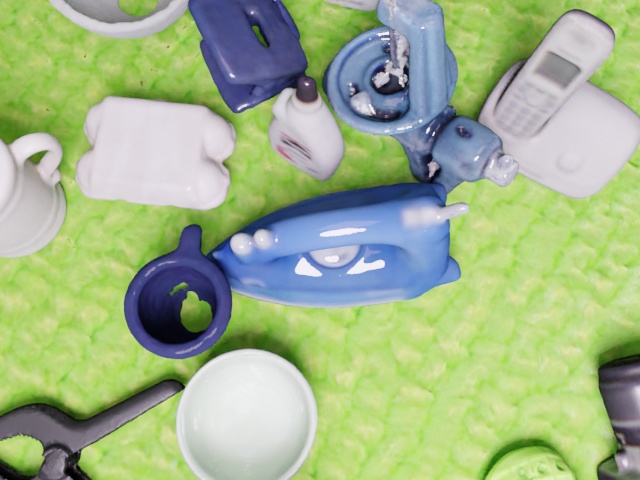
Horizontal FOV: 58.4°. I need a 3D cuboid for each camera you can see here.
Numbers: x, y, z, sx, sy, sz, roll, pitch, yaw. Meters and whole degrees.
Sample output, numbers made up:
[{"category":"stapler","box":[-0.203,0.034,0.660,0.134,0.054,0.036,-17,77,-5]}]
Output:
[{"category":"camera","box":[0.323,0.170,0.515,0.143,0.101,0.137,-15,79,-5]}]

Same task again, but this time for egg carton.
[{"category":"egg carton","box":[-0.160,-0.085,0.567,0.150,0.069,0.107,5,78,-1]}]

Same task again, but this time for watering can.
[{"category":"watering can","box":[-0.312,-0.044,0.490,0.101,0.194,0.173,36,80,6]}]

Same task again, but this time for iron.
[{"category":"iron","box":[0.005,0.002,0.518,0.258,0.141,0.118,-8,79,-3]}]

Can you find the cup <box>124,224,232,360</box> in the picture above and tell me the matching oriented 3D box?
[{"category":"cup","box":[-0.120,0.050,0.528,0.091,0.095,0.118,6,78,0]}]

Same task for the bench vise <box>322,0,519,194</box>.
[{"category":"bench vise","box":[0.100,-0.139,0.509,0.207,0.220,0.121,22,79,3]}]

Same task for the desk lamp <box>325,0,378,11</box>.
[{"category":"desk lamp","box":[0.037,-0.314,0.546,0.118,0.213,0.203,15,79,2]}]

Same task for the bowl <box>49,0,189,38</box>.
[{"category":"bowl","box":[-0.200,-0.278,0.602,0.167,0.075,0.167,0,79,-2]}]

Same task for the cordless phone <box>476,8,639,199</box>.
[{"category":"cordless phone","box":[0.236,-0.122,0.528,0.147,0.185,0.094,28,79,4]}]

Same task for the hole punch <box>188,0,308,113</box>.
[{"category":"hole punch","box":[-0.070,-0.203,0.583,0.101,0.091,0.108,-26,80,-6]}]

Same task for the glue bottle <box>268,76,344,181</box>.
[{"category":"glue bottle","box":[-0.013,-0.107,0.523,0.078,0.173,0.037,30,79,5]}]
